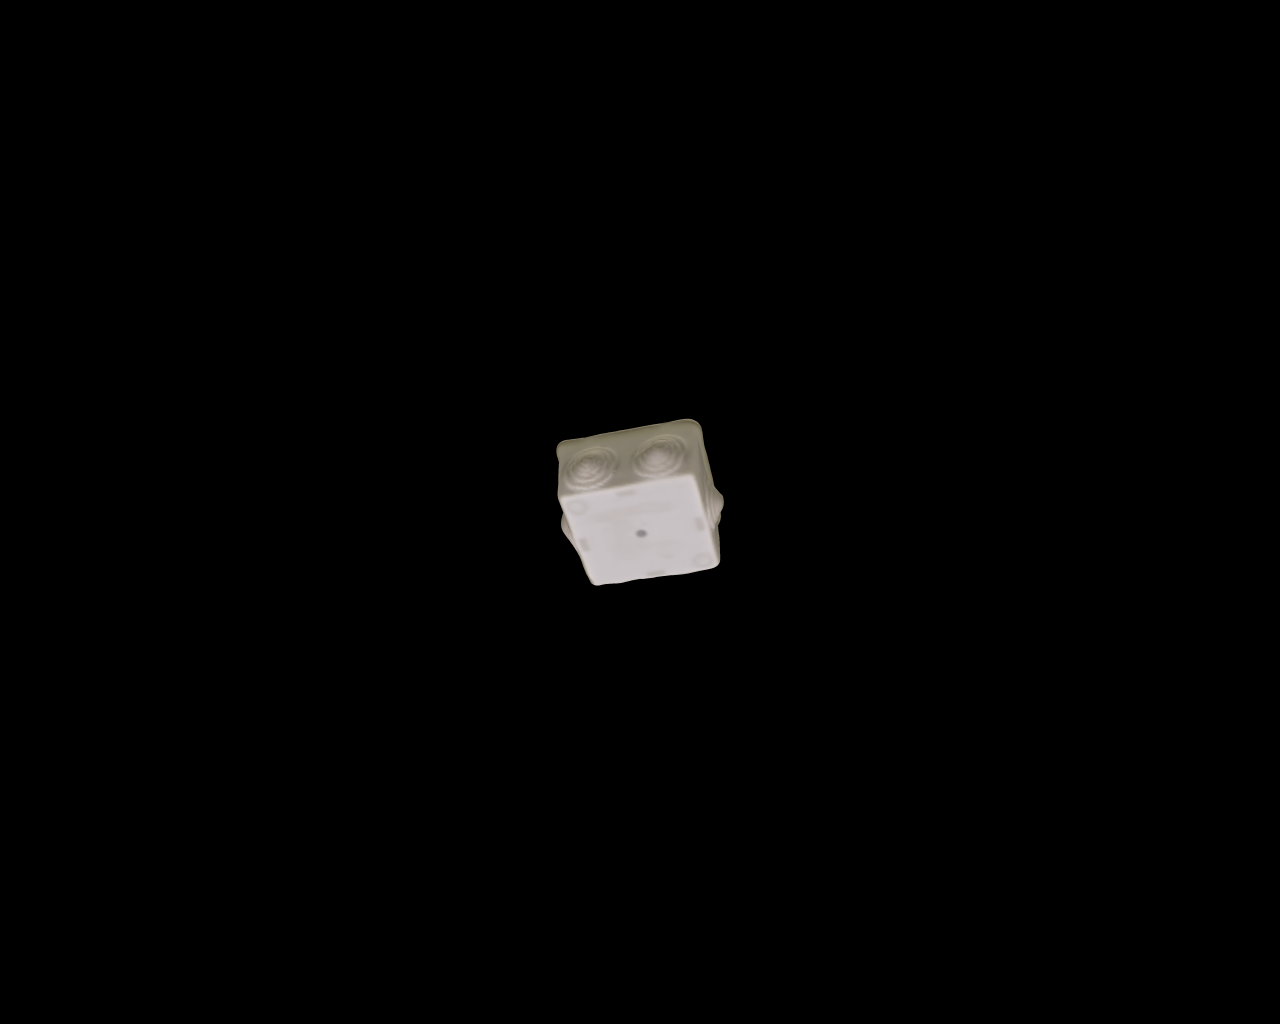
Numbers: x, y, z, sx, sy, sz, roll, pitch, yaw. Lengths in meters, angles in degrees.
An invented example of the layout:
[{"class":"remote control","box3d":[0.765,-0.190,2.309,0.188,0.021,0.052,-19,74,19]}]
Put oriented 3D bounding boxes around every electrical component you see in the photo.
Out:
[{"class":"electrical component","box3d":[0.001,-0.003,0.650,0.100,0.048,0.099,-9,-46,9]}]
